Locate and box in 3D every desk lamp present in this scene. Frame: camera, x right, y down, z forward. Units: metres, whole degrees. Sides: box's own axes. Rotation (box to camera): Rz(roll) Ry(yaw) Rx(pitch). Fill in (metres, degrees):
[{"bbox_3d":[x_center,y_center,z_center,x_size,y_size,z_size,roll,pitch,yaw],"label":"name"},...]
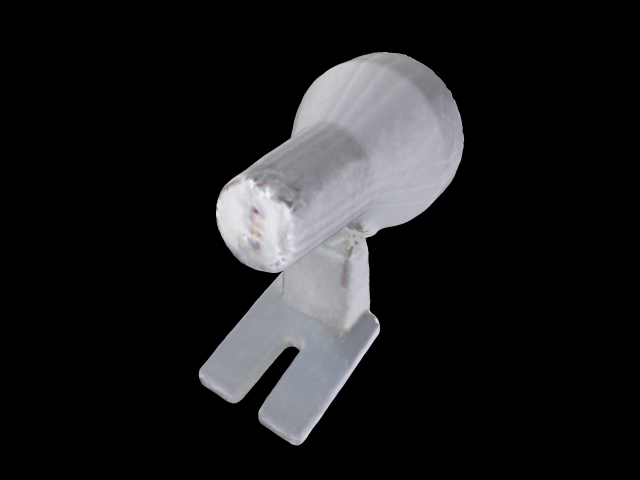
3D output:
[{"bbox_3d":[0.004,0.001,0.400,0.117,0.214,0.203,25,54,20],"label":"desk lamp"}]
